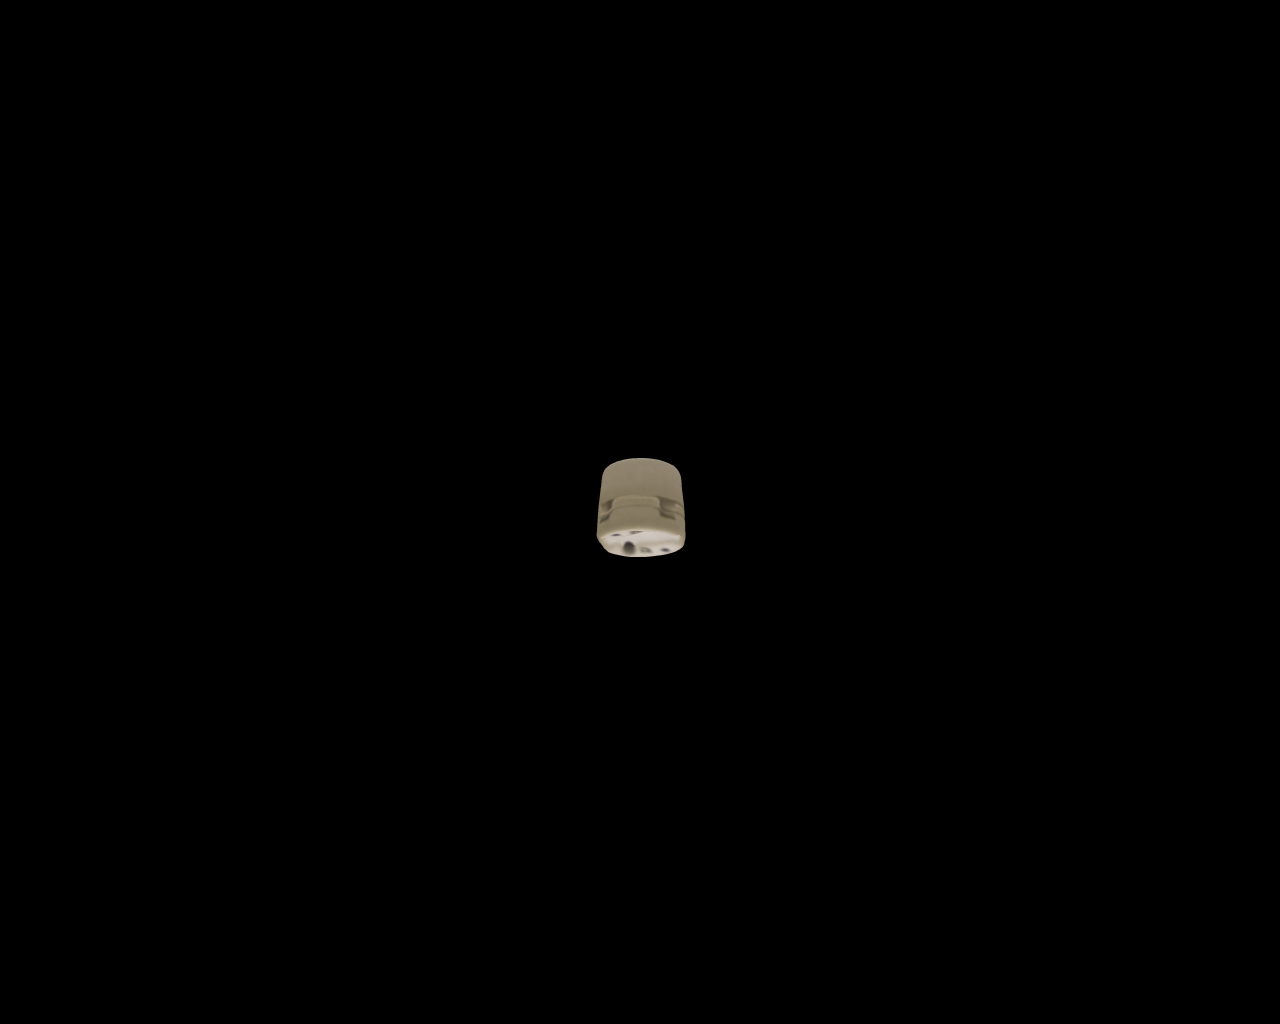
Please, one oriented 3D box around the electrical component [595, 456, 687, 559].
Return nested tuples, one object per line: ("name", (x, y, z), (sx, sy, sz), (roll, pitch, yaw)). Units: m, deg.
("electrical component", (0.001, -0.003, 0.650), (0.055, 0.047, 0.055), (0, -22, 0))
